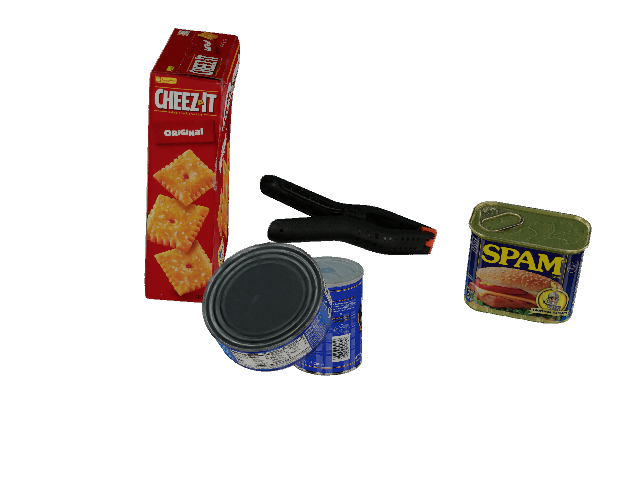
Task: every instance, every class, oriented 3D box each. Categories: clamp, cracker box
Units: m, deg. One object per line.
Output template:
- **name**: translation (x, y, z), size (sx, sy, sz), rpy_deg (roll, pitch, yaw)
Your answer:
- **clamp**: translation (0.029, -0.016, 1.198), size (0.210, 0.036, 0.164), rpy_deg (15, 21, -5)
- **cracker box**: translation (-0.118, -0.073, 0.996), size (0.072, 0.214, 0.164), rpy_deg (5, 24, -3)

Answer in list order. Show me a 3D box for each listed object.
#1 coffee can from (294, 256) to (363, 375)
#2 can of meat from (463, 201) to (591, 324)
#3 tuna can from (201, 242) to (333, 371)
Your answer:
- **coffee can**: translation (0.009, 0.105, 1.510), size (0.103, 0.140, 0.103), rpy_deg (0, 20, 0)
- **can of meat**: translation (0.178, 0.021, 0.932), size (0.102, 0.084, 0.057), rpy_deg (11, 35, 13)
- **tuna can**: translation (-0.035, 0.045, 0.728), size (0.086, 0.086, 0.033), rpy_deg (0, -35, 18)
